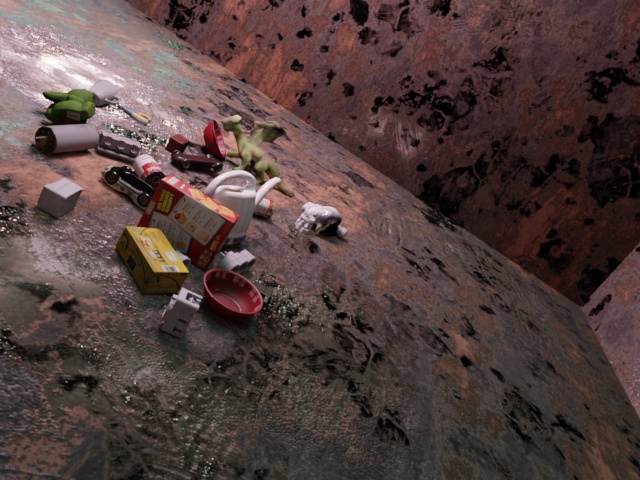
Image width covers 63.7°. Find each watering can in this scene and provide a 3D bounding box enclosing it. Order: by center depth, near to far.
[{"bbox_3d":[-0.234,-0.097,1.539,0.104,0.222,0.349,22,15,25],"label":"watering can"}]

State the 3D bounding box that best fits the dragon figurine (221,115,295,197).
[{"bbox_3d":[-0.224,-0.359,2.066,0.408,0.239,0.124,28,20,-19],"label":"dragon figurine"}]

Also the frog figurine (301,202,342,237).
[{"bbox_3d":[0.006,-0.101,2.010,0.138,0.120,0.162,-8,54,-32],"label":"frog figurine"}]
